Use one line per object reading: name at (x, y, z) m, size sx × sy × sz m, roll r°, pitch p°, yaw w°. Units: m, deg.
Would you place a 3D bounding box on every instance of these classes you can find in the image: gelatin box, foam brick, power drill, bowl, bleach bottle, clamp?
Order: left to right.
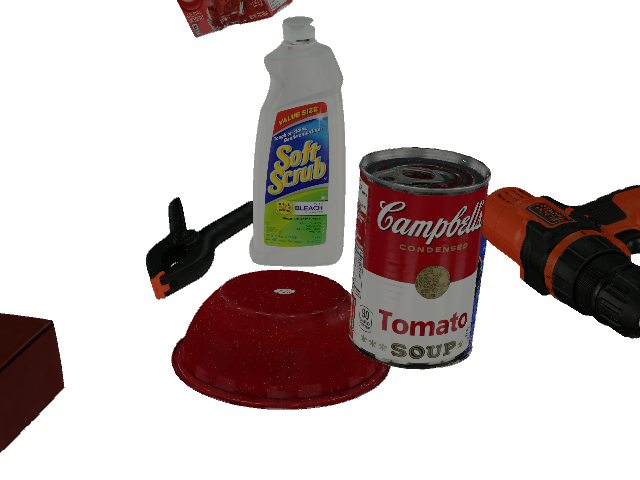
foam brick at (-0.205, 0.087, 0.665) m, size 0.053 × 0.051 × 0.078 m, roll 7°, pitch 30°, yaw 21°
clamp at (-0.142, 0.003, 1.239) m, size 0.120 × 0.039 × 0.171 m, roll -7°, pitch 38°, yaw 20°
gelatin box at (-0.073, -0.192, 0.776) m, size 0.089 × 0.073 × 0.030 m, roll -3°, pitch 32°, yaw 44°
bowl at (-0.028, 0.062, 0.777) m, size 0.162 × 0.055 × 0.162 m, roll 2°, pitch 19°, yaw -1°
bleach bottle at (-0.026, -0.098, 1.071) m, size 0.102 × 0.251 × 0.068 m, roll 1°, pitch 27°, yaw 5°
power drill at (0.228, -0.002, 0.737) m, size 0.187 × 0.057 × 0.185 m, roll -12°, pitch 29°, yaw -20°

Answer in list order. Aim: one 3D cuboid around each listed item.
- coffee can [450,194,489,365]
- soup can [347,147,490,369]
coffee can at (0.091, 0.026, 0.934) m, size 0.103 × 0.140 × 0.103 m, roll 4°, pitch 22°, yaw -2°
soup can at (0.051, 0.009, 0.570) m, size 0.068 × 0.102 × 0.068 m, roll 3°, pitch 22°, yaw -1°
